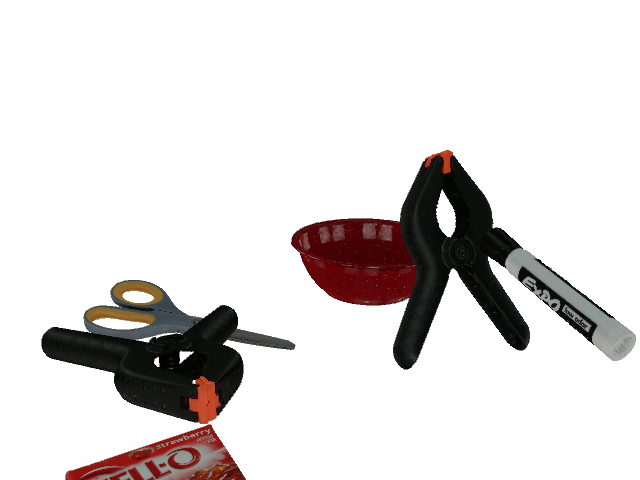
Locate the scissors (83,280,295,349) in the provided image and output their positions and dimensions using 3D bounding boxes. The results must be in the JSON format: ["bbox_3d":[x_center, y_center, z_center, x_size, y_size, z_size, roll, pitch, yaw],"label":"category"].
[{"bbox_3d":[-0.126,0.072,1.036,0.201,0.016,0.096,2,32,-4],"label":"scissors"}]

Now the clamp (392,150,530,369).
[{"bbox_3d":[0.095,0.018,0.837,0.120,0.171,0.039,-15,-2,-30],"label":"clamp"}]

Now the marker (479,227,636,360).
[{"bbox_3d":[0.133,0.027,0.617,0.020,0.020,0.121,0,30,-36],"label":"marker"}]

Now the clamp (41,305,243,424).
[{"bbox_3d":[-0.108,0.089,0.818,0.164,0.036,0.210,-9,14,-28],"label":"clamp"}]

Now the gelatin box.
[{"bbox_3d":[-0.087,0.142,0.584,0.089,0.030,0.073,-15,27,-20],"label":"gelatin box"}]

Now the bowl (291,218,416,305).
[{"bbox_3d":[0.050,0.025,1.090,0.162,0.055,0.162,1,17,-1],"label":"bowl"}]
